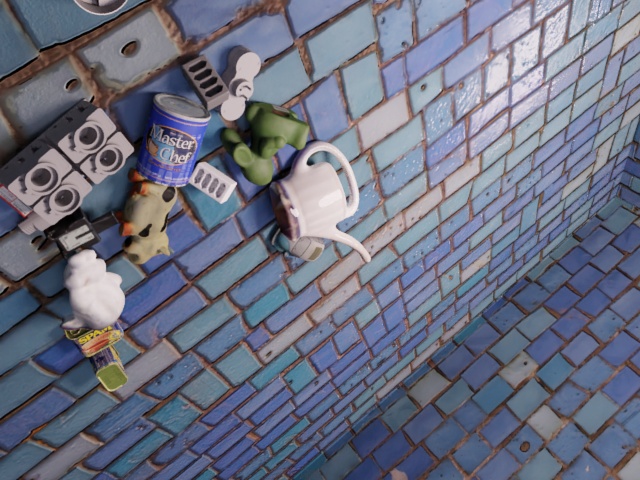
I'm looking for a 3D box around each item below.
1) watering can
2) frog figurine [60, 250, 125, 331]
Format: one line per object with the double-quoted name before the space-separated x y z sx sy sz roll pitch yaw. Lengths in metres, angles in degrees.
"watering can" 0.004 -0.063 1.258 0.226 0.105 0.343 -24 109 -18
"frog figurine" -0.447 0.094 1.026 0.139 0.123 0.157 -41 152 -70
